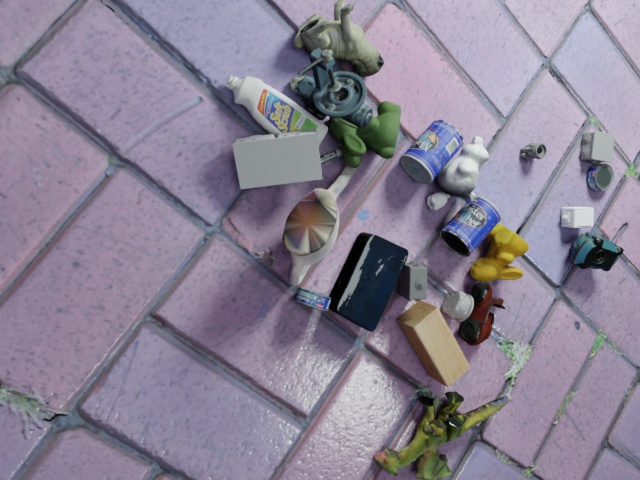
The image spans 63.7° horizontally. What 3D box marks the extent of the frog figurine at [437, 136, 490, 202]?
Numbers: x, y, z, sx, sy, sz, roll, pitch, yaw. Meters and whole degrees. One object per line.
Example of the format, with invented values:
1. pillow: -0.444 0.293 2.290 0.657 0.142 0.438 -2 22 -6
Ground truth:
1. frog figurine: 0.381 -0.196 1.362 0.123 0.140 0.157 10 112 5

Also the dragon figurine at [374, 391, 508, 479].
1. dragon figurine: 0.344 0.563 1.435 0.410 0.124 0.239 0 111 -21

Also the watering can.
1. watering can: 0.004 -0.060 1.186 0.104 0.222 0.351 23 79 8
